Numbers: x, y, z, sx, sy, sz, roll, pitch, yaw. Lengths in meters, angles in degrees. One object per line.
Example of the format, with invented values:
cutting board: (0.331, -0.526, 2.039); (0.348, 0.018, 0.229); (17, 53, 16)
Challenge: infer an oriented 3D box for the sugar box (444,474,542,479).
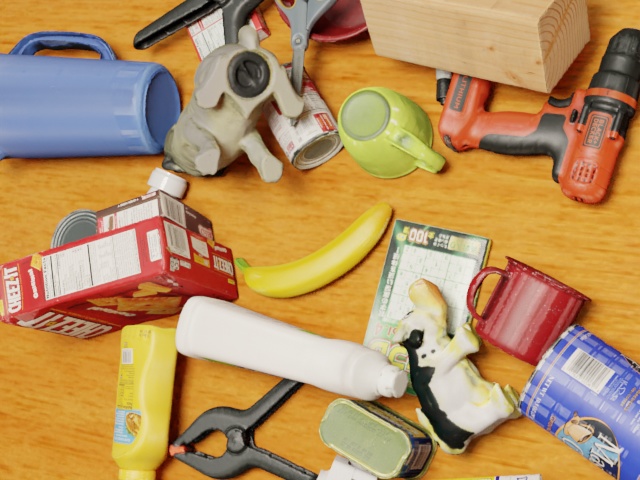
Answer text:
sugar box: (0.135, 0.276, 1.032); (0.176, 0.048, 0.093); (-9, 119, 19)

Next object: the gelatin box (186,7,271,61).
gelatin box: (-0.113, -0.256, 1.275); (0.089, 0.030, 0.073); (-29, 71, 15)

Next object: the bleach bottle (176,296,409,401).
bleach bottle: (-0.026, 0.118, 1.101); (0.251, 0.102, 0.068); (12, 86, 36)

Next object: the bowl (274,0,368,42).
bowl: (0.030, -0.291, 1.205); (0.162, 0.055, 0.162); (-6, 76, 23)

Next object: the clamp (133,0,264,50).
clamp: (-0.105, -0.272, 1.236); (0.165, 0.036, 0.210); (37, 96, 20)

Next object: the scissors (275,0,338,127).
scissors: (-0.005, -0.228, 1.164); (0.096, 0.016, 0.202); (-17, 71, 18)

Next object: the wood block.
wood block: (0.153, -0.228, 1.073); (0.206, 0.090, 0.090); (20, 57, 34)

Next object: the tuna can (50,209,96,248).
tuna can: (-0.281, 0.008, 1.291); (0.086, 0.033, 0.086); (-5, 78, 22)

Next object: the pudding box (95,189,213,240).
pudding box: (-0.186, -0.012, 1.211); (0.090, 0.113, 0.039); (-18, 63, 20)

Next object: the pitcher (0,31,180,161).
pitcher: (-0.294, -0.169, 1.286); (0.243, 0.144, 0.149); (3, 110, 20)

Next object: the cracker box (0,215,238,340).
cracker box: (-0.223, 0.049, 1.187); (0.214, 0.164, 0.072); (-16, 72, 19)

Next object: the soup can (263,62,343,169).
soup can: (-0.024, -0.139, 1.192); (0.068, 0.068, 0.102); (-34, 69, 13)

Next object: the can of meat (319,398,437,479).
can of meat: (0.058, 0.201, 1.082); (0.102, 0.083, 0.057); (26, 90, 25)

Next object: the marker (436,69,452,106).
marker: (0.135, -0.205, 1.165); (0.020, 0.020, 0.121); (-4, 78, 22)

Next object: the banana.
banana: (-0.007, 0.020, 1.171); (0.198, 0.037, 0.069); (-20, 73, 18)

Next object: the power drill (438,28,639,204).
power drill: (0.227, -0.142, 1.093); (0.188, 0.057, 0.184); (16, 82, 26)

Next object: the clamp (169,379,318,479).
clamp: (-0.079, 0.226, 1.161); (0.172, 0.039, 0.120); (-22, 69, 17)

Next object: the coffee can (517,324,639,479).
coffee can: (0.270, 0.158, 0.990); (0.140, 0.102, 0.103); (34, 94, 25)

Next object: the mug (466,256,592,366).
mug: (0.194, 0.068, 1.039); (0.081, 0.117, 0.093); (-63, 21, 6)

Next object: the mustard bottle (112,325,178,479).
mustard bottle: (-0.198, 0.193, 1.195); (0.096, 0.058, 0.191); (-10, 74, 57)
